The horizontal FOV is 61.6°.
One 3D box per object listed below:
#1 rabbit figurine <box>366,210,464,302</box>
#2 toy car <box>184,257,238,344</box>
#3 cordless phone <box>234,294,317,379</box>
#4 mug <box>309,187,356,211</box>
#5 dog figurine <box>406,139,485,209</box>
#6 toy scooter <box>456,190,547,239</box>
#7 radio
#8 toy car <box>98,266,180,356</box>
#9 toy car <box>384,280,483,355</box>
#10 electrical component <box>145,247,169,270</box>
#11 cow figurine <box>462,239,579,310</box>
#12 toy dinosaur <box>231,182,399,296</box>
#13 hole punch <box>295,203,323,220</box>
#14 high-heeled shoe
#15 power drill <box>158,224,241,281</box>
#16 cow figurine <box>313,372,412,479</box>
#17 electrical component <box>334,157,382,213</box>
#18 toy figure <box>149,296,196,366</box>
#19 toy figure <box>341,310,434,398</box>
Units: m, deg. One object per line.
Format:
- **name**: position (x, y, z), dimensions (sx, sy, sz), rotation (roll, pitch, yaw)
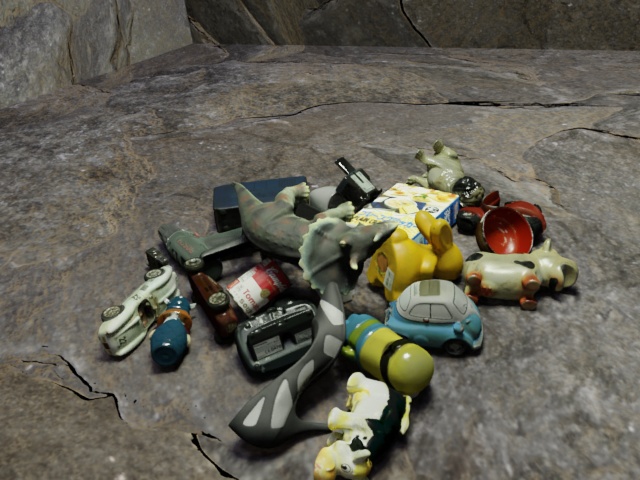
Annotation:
- **rabbit figurine**: position (0.187, 0.029, 0.985), dimensions (0.173, 0.162, 0.122), rotation (3, 14, -21)
- **toy car**: position (-0.195, 0.102, 0.962), dimensions (0.053, 0.089, 0.202), rotation (-21, 33, -20)
- **cordless phone**: position (-0.077, 0.141, 0.904), dimensions (0.147, 0.088, 0.184), rotation (-21, 20, -13)
- **mug**: position (0.030, -0.094, 1.262), dimensions (0.109, 0.080, 0.107), rotation (-27, 29, -26)
- **dog figurine**: position (0.332, -0.146, 1.300), dimensions (0.191, 0.121, 0.172), rotation (36, 51, 29)
- **toy scooter**: position (0.393, -0.058, 1.146), dimensions (0.184, 0.075, 0.135), rotation (9, 34, 31)
- **radio**: position (-0.139, -0.086, 1.284), dimensions (0.230, 0.073, 0.131), rotation (-8, 32, -1)
- **toy car**: position (-0.316, 0.122, 0.961), dimensions (0.056, 0.073, 0.202), rotation (5, 32, 24)
- **toy car**: position (0.183, 0.113, 0.866), dimensions (0.162, 0.102, 0.109), rotation (4, 31, 13)
- **electrical component**: position (-0.334, 0.046, 1.100), dimensions (0.021, 0.063, 0.094), rotation (-29, 37, -34)
- **cow figurine**: position (0.353, 0.057, 0.954), dimensions (0.195, 0.085, 0.127), rotation (0, 37, 12)
- **toy dinosaur**: position (-0.054, -0.016, 0.949), dimensions (0.405, 0.131, 0.192), rotation (16, 24, 27)
- **hole punch**: position (-0.002, -0.003, 1.104), dimensions (0.092, 0.115, 0.142), rotation (15, 12, -48)
- **high-heeled shoe**: position (-0.043, 0.168, 0.768), dimensions (0.145, 0.086, 0.249), rotation (10, 61, -10)
- **power drill**: position (-0.226, -0.007, 1.159), dimensions (0.207, 0.085, 0.232), rotation (-16, 33, -24)
- **cow figurine**: position (0.057, 0.253, 0.690), dimensions (0.098, 0.068, 0.167), rotation (13, 36, 19)
- **electrical component**: position (0.072, -0.125, 1.192), dimensions (0.119, 0.047, 0.075), rotation (43, 43, 8)
- **toy figure**: position (-0.253, 0.150, 0.919), dimensions (0.058, 0.064, 0.155), rotation (-44, 21, 16)
- **toy figure**: position (0.088, 0.166, 0.802), dimensions (0.180, 0.089, 0.082), rotation (33, 85, 41)
